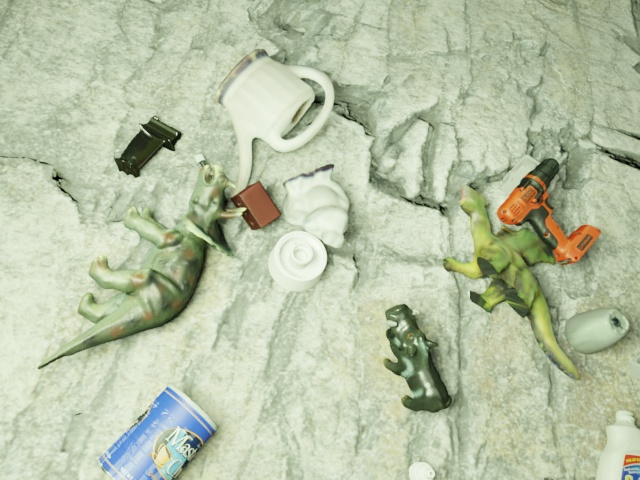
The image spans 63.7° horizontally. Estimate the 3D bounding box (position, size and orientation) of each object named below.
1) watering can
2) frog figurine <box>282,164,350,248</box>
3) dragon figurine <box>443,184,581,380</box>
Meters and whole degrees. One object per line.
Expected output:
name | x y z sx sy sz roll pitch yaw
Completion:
watering can | -0.125 -0.257 1.068 0.225 0.102 0.352 39 71 8
frog figurine | 0.003 -0.049 0.983 0.138 0.120 0.161 -10 66 -43
dragon figurine | 0.411 0.058 1.049 0.246 0.120 0.413 -33 78 -34
